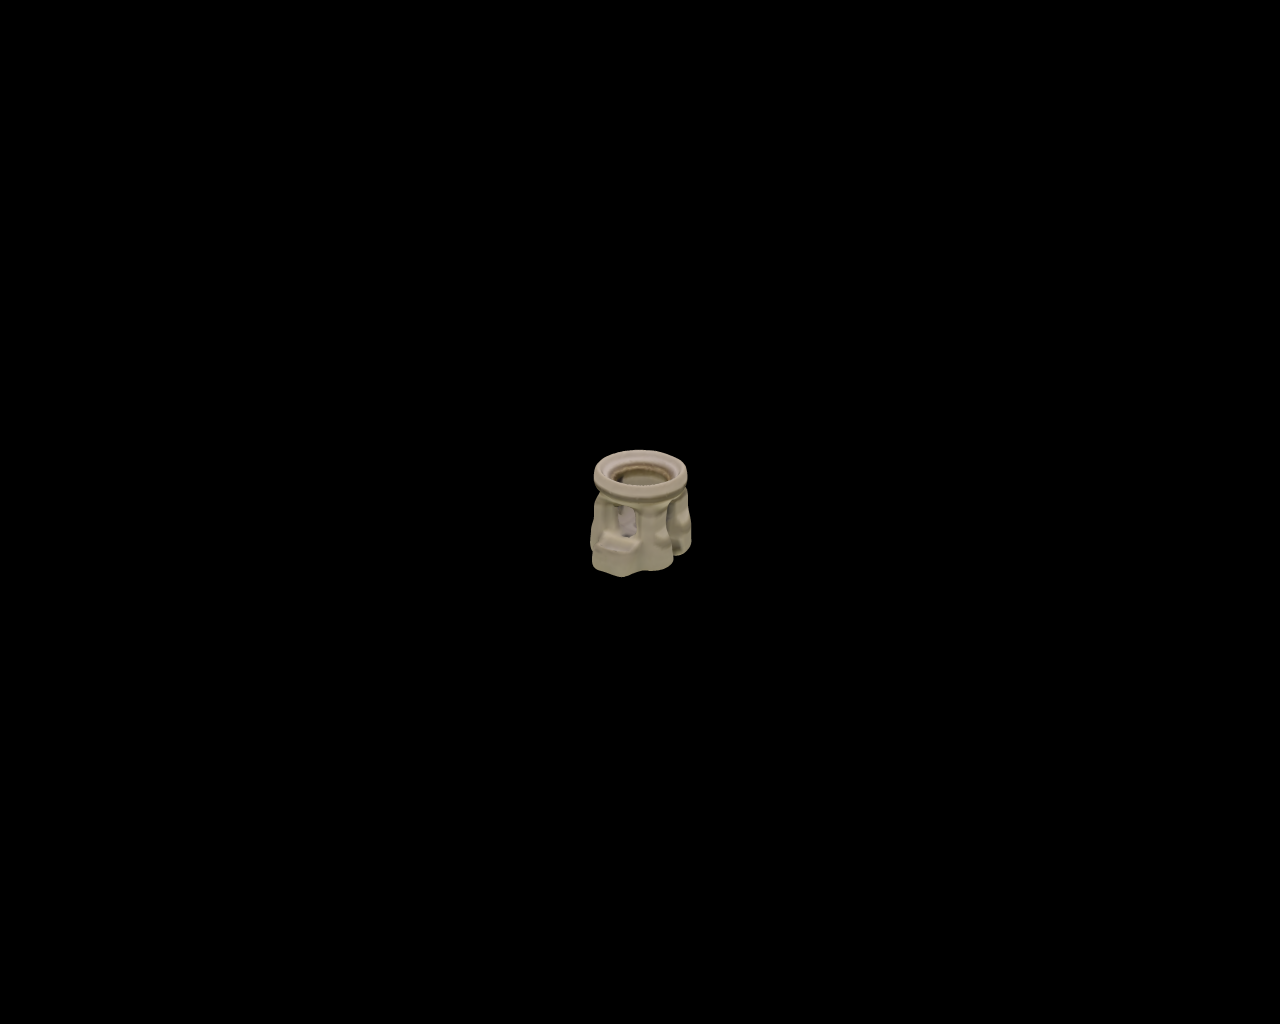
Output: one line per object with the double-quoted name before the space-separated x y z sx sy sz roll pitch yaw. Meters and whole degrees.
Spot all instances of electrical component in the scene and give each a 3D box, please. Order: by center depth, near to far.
"electrical component" 0.001 -0.003 0.650 0.058 0.056 0.078 16 31 28
